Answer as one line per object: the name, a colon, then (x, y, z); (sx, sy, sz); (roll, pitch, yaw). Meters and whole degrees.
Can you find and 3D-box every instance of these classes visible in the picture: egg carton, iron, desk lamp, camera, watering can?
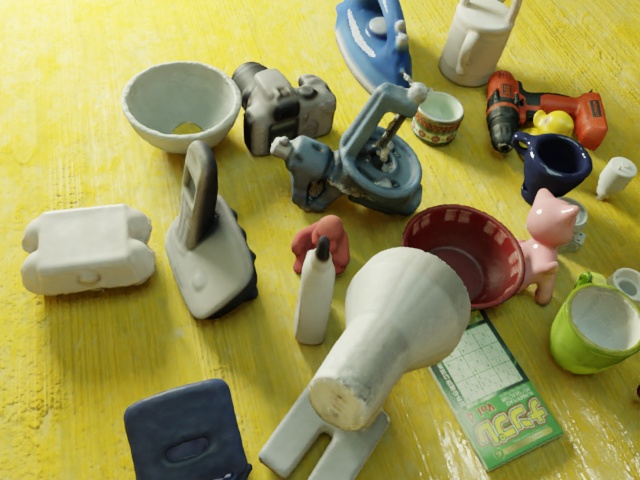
egg carton: (-0.275, 0.014, 0.686); (0.150, 0.069, 0.107); (-8, 56, -14)
iron: (0.108, -0.349, 0.955); (0.119, 0.141, 0.258); (-9, 56, -14)
desk lamp: (0.043, 0.134, 0.557); (0.117, 0.213, 0.203); (31, 56, 14)
camera: (-0.065, -0.218, 0.862); (0.143, 0.101, 0.136); (-22, 61, -22)
watering can: (0.274, -0.370, 0.962); (0.101, 0.194, 0.173); (8, 54, -2)

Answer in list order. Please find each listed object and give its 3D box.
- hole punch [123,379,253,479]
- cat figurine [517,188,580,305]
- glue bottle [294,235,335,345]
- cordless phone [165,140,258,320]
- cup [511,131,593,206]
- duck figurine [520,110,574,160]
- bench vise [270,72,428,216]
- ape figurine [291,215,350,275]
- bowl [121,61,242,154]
hole punch: (-0.127, 0.201, 0.560); (0.109, 0.091, 0.101); (-14, 58, -17)
cat figurine: (0.297, 0.001, 0.748); (0.067, 0.118, 0.128); (16, 54, 4)
glue bottle: (-0.004, 0.048, 0.637); (0.037, 0.173, 0.078); (3, 54, -5)
cordless phone: (-0.126, -0.009, 0.652); (0.094, 0.185, 0.147); (-20, 60, -21)
cup: (0.321, -0.100, 0.837); (0.117, 0.095, 0.092); (35, 57, 17)
duck figurine: (0.364, -0.157, 0.890); (0.078, 0.086, 0.104); (-28, 63, -25)
bench vise: (0.046, -0.111, 0.728); (0.207, 0.220, 0.121); (-6, 56, -12)
ape figurine: (0.007, 0.003, 0.721); (0.077, 0.092, 0.076); (39, 59, 19)
bowl: (-0.197, -0.180, 0.833); (0.167, 0.075, 0.167); (4, 54, -5)
